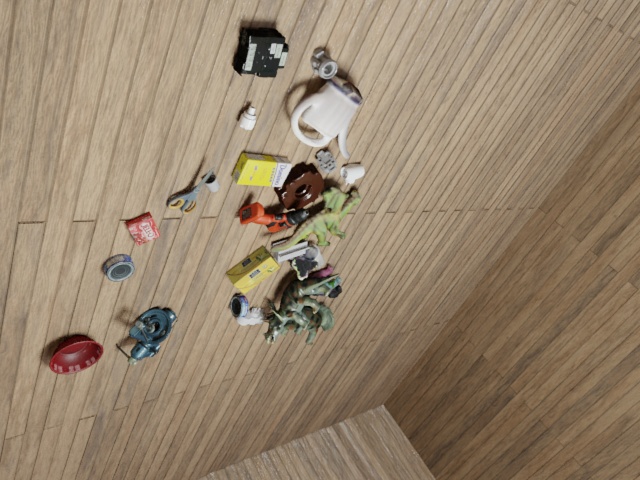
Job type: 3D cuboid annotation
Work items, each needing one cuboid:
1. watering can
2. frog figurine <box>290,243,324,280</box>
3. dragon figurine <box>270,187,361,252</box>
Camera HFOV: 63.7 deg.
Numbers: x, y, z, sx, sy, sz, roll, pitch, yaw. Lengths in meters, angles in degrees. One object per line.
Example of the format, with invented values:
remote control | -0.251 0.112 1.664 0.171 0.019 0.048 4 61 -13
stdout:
watering can | 0.048 -0.372 1.574 0.105 0.222 0.346 48 18 29
frog figurine | -0.045 0.070 2.031 0.123 0.135 0.162 26 27 6
dragon figurine | 0.006 -0.093 1.851 0.414 0.237 0.124 -20 47 -42
